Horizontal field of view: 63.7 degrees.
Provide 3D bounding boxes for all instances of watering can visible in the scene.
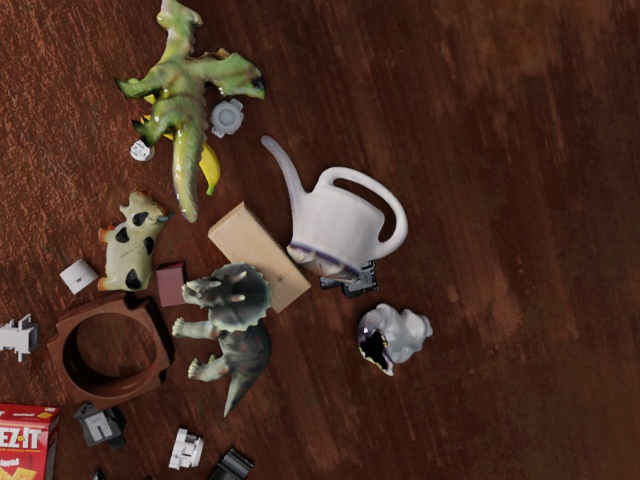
[{"bbox_3d":[0.003,-0.052,1.025,0.347,0.103,0.226,26,79,-4],"label":"watering can"}]

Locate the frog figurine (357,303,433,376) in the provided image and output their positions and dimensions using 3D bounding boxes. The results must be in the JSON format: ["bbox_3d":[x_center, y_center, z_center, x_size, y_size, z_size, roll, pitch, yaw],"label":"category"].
[{"bbox_3d":[0.161,0.196,1.110,0.162,0.121,0.137,-31,97,-39],"label":"frog figurine"}]

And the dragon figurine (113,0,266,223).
[{"bbox_3d":[-0.212,-0.253,0.919,0.243,0.121,0.413,-27,81,-7],"label":"dragon figurine"}]
